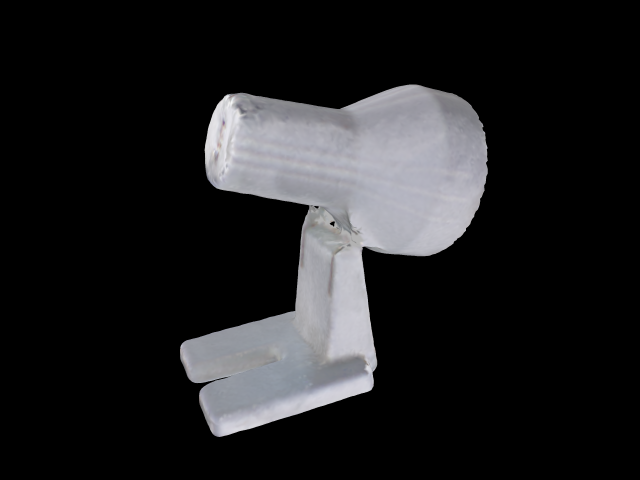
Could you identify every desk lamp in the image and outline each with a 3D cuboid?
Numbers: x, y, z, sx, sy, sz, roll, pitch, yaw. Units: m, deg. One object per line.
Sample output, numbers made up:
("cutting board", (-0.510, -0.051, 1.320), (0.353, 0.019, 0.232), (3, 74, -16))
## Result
("desk lamp", (0.004, 0.001, 0.400), (0.204, 0.214, 0.117), (-12, 27, -24))
